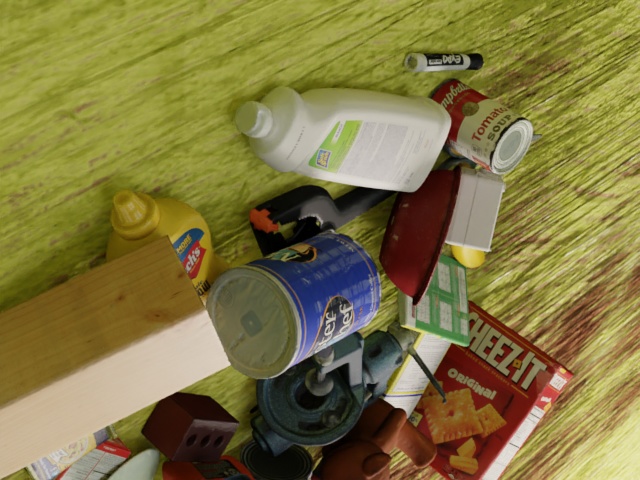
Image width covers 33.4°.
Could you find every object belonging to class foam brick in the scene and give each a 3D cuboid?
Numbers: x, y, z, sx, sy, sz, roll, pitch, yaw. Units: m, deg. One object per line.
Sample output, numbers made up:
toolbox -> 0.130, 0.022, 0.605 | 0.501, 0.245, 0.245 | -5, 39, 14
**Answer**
foam brick -> -0.133, 0.194, 1.104 | 0.078, 0.051, 0.053 | 17, 105, -55

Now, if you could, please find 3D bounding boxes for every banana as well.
banana -> 0.187, -0.019, 1.304 | 0.069, 0.037, 0.198 | -23, 145, -20

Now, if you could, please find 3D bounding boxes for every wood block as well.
wood block -> -0.190, 0.093, 0.859 | 0.206, 0.090, 0.091 | -26, 142, -9

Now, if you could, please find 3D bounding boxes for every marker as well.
marker -> 0.133, -0.187, 1.120 | 0.120, 0.020, 0.020 | -10, 127, -46

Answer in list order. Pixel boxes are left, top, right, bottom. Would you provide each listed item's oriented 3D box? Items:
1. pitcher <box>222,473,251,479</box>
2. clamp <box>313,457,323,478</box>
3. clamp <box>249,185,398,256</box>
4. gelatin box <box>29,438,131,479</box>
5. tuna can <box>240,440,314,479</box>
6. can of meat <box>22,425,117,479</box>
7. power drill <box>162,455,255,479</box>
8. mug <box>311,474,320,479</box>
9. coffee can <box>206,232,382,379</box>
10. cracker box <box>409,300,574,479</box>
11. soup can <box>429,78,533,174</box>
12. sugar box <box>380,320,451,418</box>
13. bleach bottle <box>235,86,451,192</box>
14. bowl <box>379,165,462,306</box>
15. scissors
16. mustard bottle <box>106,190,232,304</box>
pitcher -> -0.059, 0.346, 1.134 | 0.149, 0.145, 0.242 | -27, 147, 29
clamp -> 0.003, 0.329, 1.401 | 0.171, 0.039, 0.120 | -46, 140, -7
clamp -> -0.007, 0.001, 1.100 | 0.209, 0.036, 0.165 | 0, 118, -55
gelatin box -> -0.236, 0.224, 1.027 | 0.089, 0.030, 0.073 | -52, 148, -2
tuna can -> -0.052, 0.266, 1.233 | 0.085, 0.086, 0.034 | -15, 125, -43
can of meat -> -0.237, 0.160, 0.945 | 0.083, 0.058, 0.102 | -35, 141, -23
power drill -> -0.156, 0.333, 1.175 | 0.184, 0.057, 0.188 | 2, 113, -41
mug -> -0.038, 0.314, 1.304 | 0.081, 0.093, 0.117 | 15, 80, -59
coffee can -> -0.022, 0.057, 0.985 | 0.140, 0.103, 0.103 | -22, 136, -52
cracker box -> 0.207, 0.214, 1.434 | 0.214, 0.164, 0.072 | -55, 148, 2
soup can -> 0.168, -0.122, 1.145 | 0.068, 0.102, 0.068 | -31, 140, -30
sugar box -> 0.108, 0.169, 1.381 | 0.093, 0.048, 0.176 | 9, 116, -53
bleach bottle -> 0.020, -0.106, 1.017 | 0.250, 0.068, 0.103 | 6, 114, -50
bowl -> 0.104, -0.012, 1.167 | 0.162, 0.055, 0.162 | -168, -84, -89
scissors -> 0.198, -0.097, 1.280 | 0.201, 0.016, 0.096 | 5, 117, -51
mustard bottle -> -0.136, 0.018, 0.940 | 0.096, 0.058, 0.191 | -43, 144, -13
